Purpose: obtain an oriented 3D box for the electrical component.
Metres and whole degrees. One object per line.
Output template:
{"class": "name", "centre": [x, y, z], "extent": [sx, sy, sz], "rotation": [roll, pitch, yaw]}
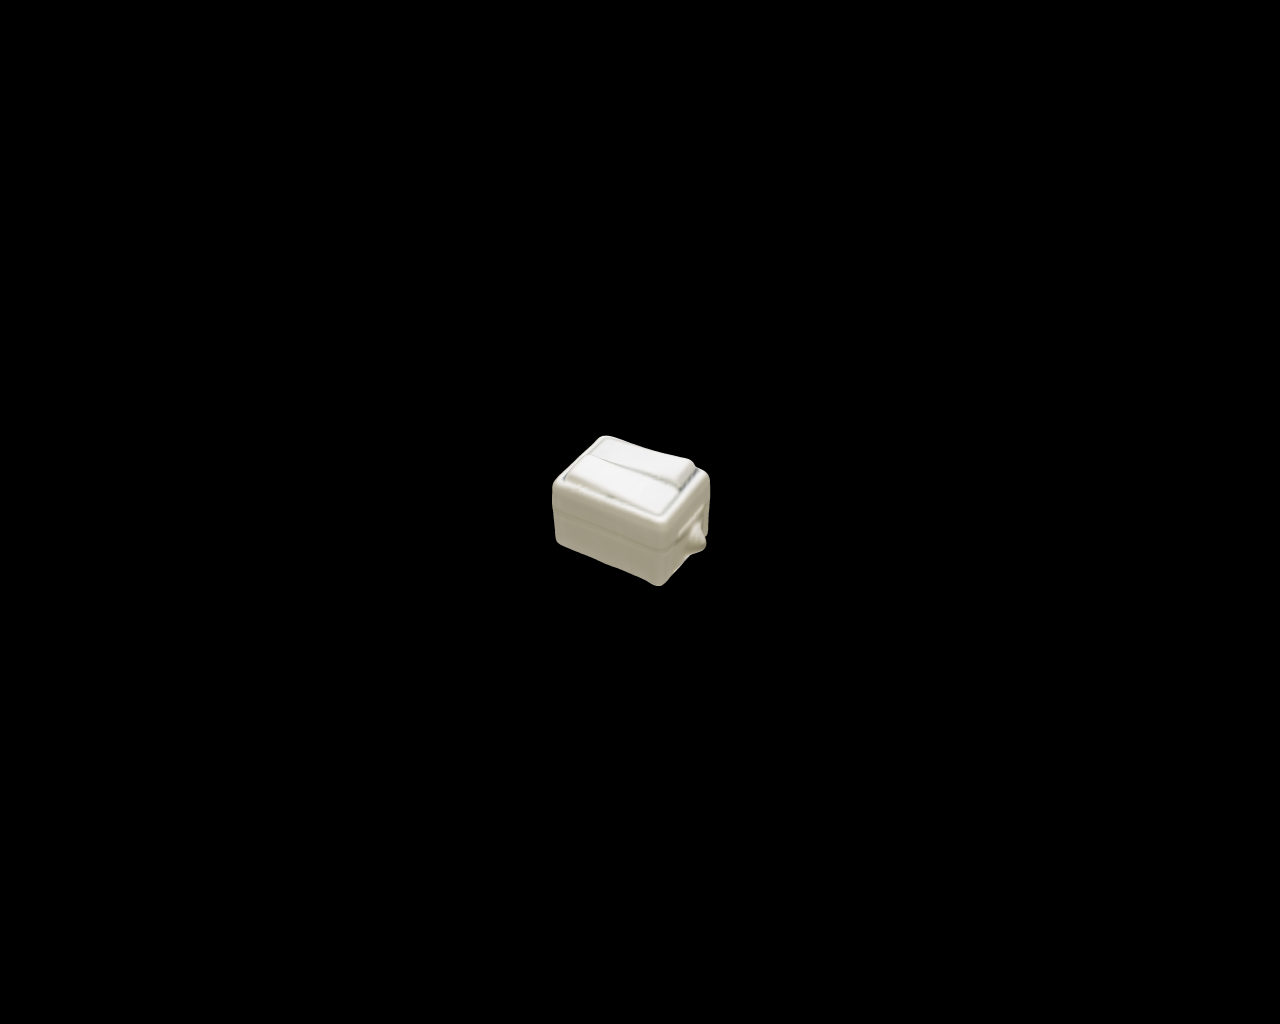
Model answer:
{"class": "electrical component", "centre": [0.001, -0.003, 0.650], "extent": [0.096, 0.061, 0.062], "rotation": [22, 45, 23]}
